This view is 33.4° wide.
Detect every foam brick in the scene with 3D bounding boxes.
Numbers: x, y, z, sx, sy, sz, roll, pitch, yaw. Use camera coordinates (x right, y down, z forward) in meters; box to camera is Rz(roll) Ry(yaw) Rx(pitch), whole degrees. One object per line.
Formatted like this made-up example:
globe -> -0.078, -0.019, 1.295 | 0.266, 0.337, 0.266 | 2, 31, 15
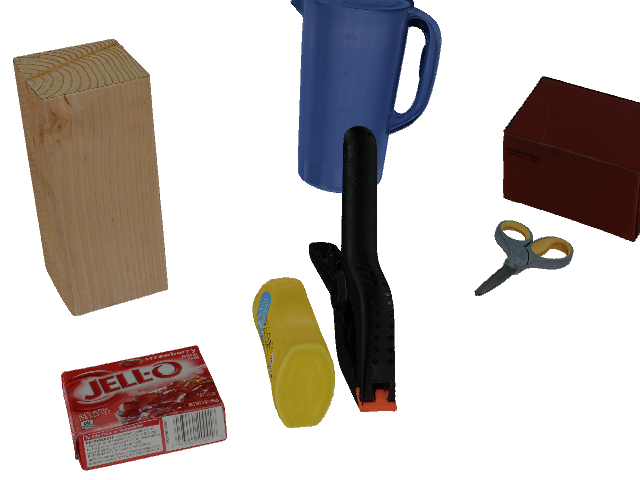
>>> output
foam brick -> 0.143, -0.045, 0.572 | 0.078, 0.053, 0.051 | 22, 55, 27

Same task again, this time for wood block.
wood block -> -0.193, -0.052, 0.905 | 0.090, 0.206, 0.090 | -16, 36, -23

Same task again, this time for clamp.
clamp -> 0.029, 0.029, 0.812 | 0.036, 0.210, 0.165 | 0, -42, -13

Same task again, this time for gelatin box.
gelatin box -> -0.108, 0.099, 0.647 | 0.089, 0.030, 0.073 | -10, 25, -15

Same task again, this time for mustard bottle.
mustard bottle -> -0.032, 0.092, 1.052 | 0.058, 0.096, 0.192 | -4, 28, -11

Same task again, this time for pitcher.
pitcher -> 0.045, -0.184, 1.305 | 0.144, 0.243, 0.149 | -8, 28, -26

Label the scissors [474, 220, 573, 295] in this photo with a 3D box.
scissors -> 0.194, 0.015, 1.131 | 0.201, 0.016, 0.096 | -12, 38, -43
